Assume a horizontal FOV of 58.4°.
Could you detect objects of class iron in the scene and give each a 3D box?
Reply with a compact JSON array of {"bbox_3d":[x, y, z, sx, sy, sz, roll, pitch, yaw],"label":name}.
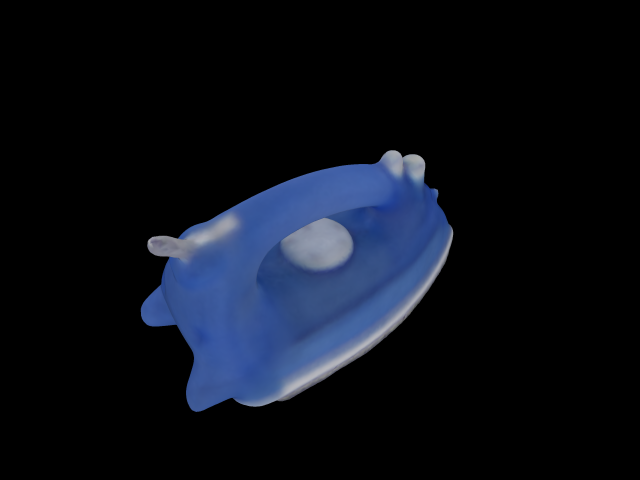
[{"bbox_3d":[0.004,0.001,0.400,0.259,0.141,0.118,-27,53,-22],"label":"iron"}]
